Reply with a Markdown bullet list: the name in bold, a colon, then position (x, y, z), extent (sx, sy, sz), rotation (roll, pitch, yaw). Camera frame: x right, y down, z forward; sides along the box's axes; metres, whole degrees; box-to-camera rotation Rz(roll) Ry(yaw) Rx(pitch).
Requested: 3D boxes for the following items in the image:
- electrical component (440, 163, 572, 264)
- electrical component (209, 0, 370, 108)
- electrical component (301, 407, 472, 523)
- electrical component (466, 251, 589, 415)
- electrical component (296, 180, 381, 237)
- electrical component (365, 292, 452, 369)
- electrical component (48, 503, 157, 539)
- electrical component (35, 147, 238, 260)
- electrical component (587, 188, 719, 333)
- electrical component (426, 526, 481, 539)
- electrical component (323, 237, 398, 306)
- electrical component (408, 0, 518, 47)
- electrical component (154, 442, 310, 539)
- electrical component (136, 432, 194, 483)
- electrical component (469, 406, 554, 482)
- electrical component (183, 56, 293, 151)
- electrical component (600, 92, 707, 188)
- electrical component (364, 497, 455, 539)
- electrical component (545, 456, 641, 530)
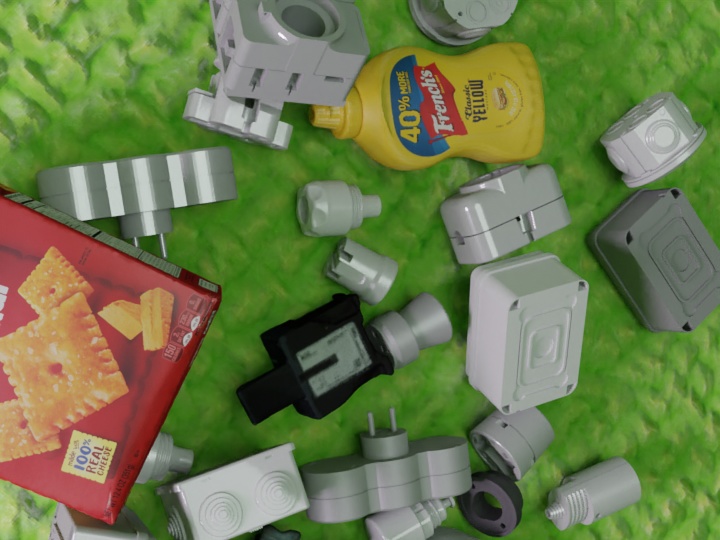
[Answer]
- **electrical component**: position (0.117, -0.049, 0.877), extent (0.095, 0.054, 0.059), rotation (-24, 99, -22)
- **electrical component**: position (-0.055, -0.196, 0.760), extent (0.089, 0.061, 0.150), rotation (2, 57, -24)
- **electrical component**: position (0.020, 0.144, 0.836), extent (0.138, 0.052, 0.073), rotation (-8, 93, -23)
- **electrical component**: position (0.131, 0.048, 0.859), extent (0.078, 0.057, 0.113), rotation (-14, 123, -23)
- **electrical component**: position (-0.015, -0.048, 0.826), extent (0.062, 0.043, 0.043), rotation (-5, 92, -25)
- **electrical component**: position (0.038, 0.049, 0.848), extent (0.055, 0.045, 0.045), rotation (-28, 101, -21)
- **electrical component**: position (-0.183, 0.216, 0.718), extent (0.056, 0.109, 0.108), rotation (15, 84, -20)
- **electrical component**: position (-0.153, -0.042, 0.761), extent (0.138, 0.052, 0.073), rotation (-10, 94, -23)
- **electrical component**: position (0.262, -0.008, 0.938), extent (0.078, 0.057, 0.113), rotation (-41, 105, -18)
- **electrical component**: position (0.073, 0.259, 0.866), extent (0.099, 0.064, 0.099), rotation (1, 89, -37)
- **electrical component**: position (0.000, 0.000, 0.835), extent (0.046, 0.040, 0.040), rotation (30, 79, -15)
- **electrical component**: position (0.083, -0.223, 0.864), extent (0.080, 0.051, 0.080), rotation (0, 90, -23)
- **electrical component**: position (-0.091, 0.162, 0.764), extent (0.100, 0.100, 0.048), rotation (-17, 84, -23)
- **electrical component**: position (-0.151, 0.131, 0.767), extent (0.062, 0.043, 0.043), rotation (16, 84, -23)
- **electrical component**: position (0.126, 0.137, 0.881), extent (0.047, 0.055, 0.055), rotation (-41, 105, -22)
- **electrical component**: position (-0.084, -0.127, 0.789), extent (0.078, 0.058, 0.057), rotation (16, 86, -22)
- **electrical component**: position (0.251, -0.112, 0.922), extent (0.080, 0.080, 0.051), rotation (-42, 100, -18)
- **electrical component**: position (0.040, 0.200, 0.851), extent (0.078, 0.040, 0.040), rotation (-25, 100, -21)
- **electrical component**: position (0.193, 0.193, 0.916), extent (0.081, 0.043, 0.043), rotation (-18, 97, -22)
